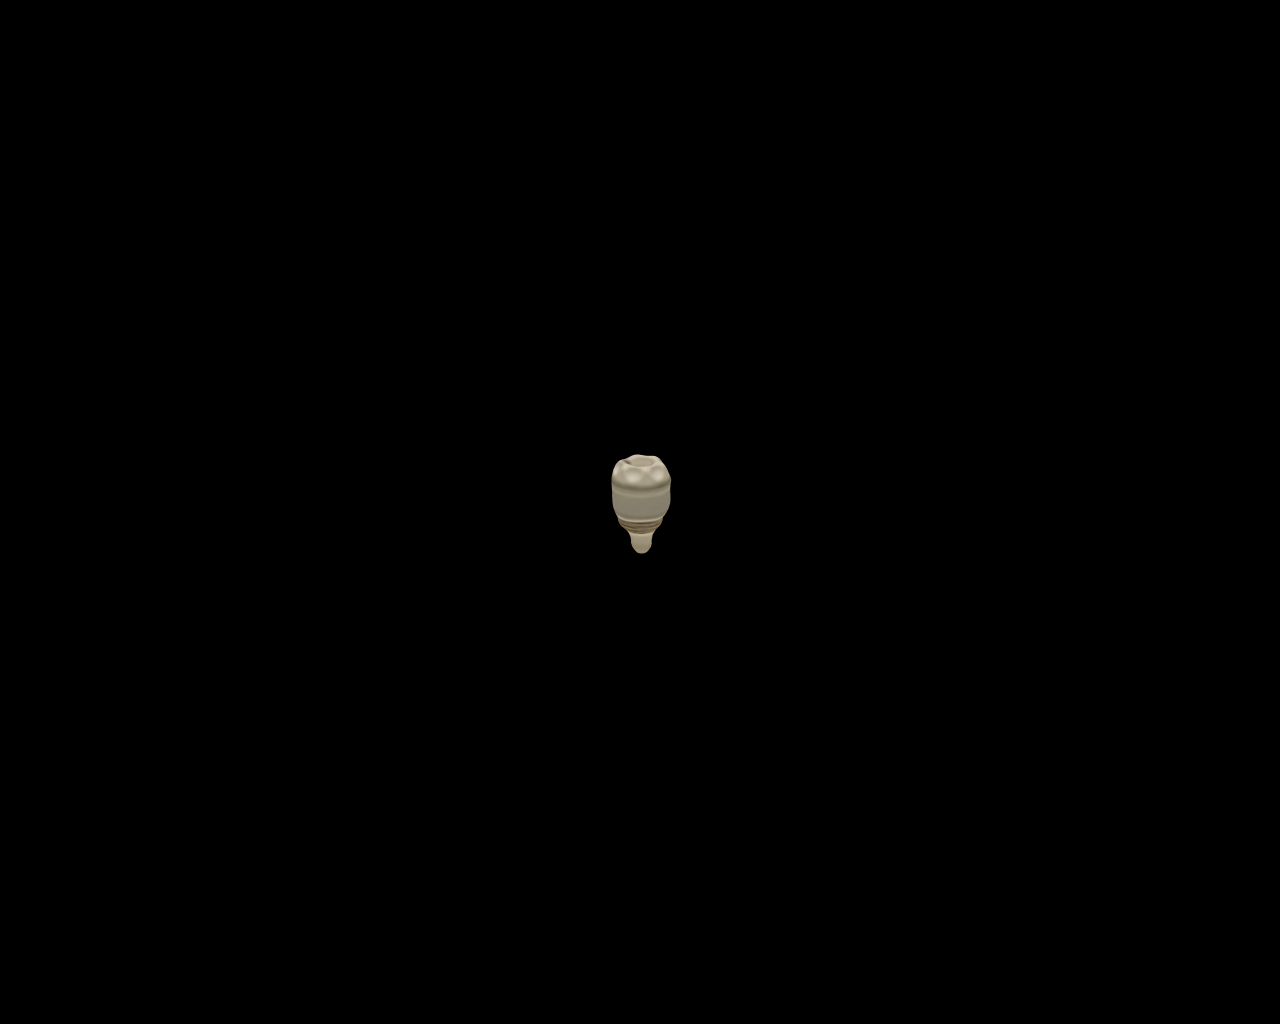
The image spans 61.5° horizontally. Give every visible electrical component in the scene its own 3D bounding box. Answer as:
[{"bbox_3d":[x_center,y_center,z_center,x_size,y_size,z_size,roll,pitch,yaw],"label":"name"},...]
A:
[{"bbox_3d":[0.001,-0.003,0.650,0.035,0.061,0.035,0,24,0],"label":"electrical component"}]
